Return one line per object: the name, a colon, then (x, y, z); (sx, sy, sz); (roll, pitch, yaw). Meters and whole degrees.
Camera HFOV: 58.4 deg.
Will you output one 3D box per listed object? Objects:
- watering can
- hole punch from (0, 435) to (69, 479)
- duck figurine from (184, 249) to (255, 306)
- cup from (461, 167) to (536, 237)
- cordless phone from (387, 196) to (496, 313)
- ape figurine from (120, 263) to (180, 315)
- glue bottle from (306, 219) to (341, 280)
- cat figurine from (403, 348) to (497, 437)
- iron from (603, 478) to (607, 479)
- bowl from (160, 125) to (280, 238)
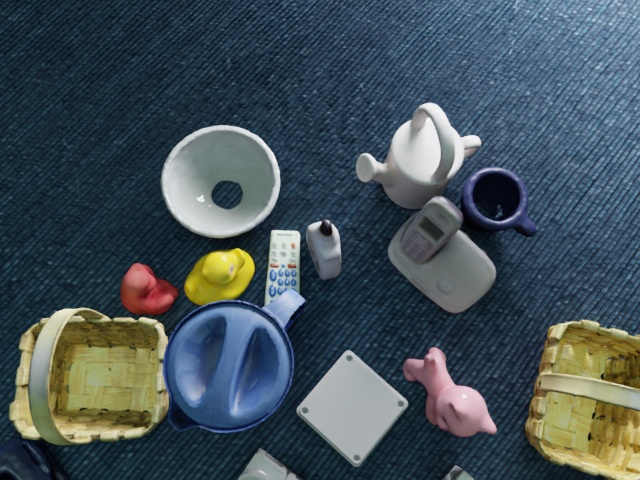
watering can: (0.138, -0.113, 0.786); (0.173, 0.194, 0.101); (-38, 80, -9)
hole punch: (-0.389, 0.312, 0.723); (0.101, 0.091, 0.108); (-42, 81, -10)
duck figurine: (-0.143, 0.047, 0.796); (0.104, 0.086, 0.077); (-31, 79, -8)
cup: (0.250, -0.039, 0.822); (0.117, 0.095, 0.092); (42, 79, 8)
cordless phone: (0.172, 0.017, 0.760); (0.147, 0.185, 0.094); (40, 79, 8)
ape figurine: (-0.242, 0.066, 0.785); (0.076, 0.092, 0.078); (-21, 78, -6)
glue bottle: (0.007, 0.003, 0.765); (0.037, 0.173, 0.078); (-17, 77, -5)
cat figurine: (0.170, 0.204, 0.750); (0.067, 0.118, 0.128); (-29, 79, -8)
iron: (0.473, 0.284, 0.726); (0.118, 0.141, 0.258); (32, 78, 6)
bowl: (-0.139, -0.076, 0.831); (0.167, 0.075, 0.167); (0, 76, -1)
